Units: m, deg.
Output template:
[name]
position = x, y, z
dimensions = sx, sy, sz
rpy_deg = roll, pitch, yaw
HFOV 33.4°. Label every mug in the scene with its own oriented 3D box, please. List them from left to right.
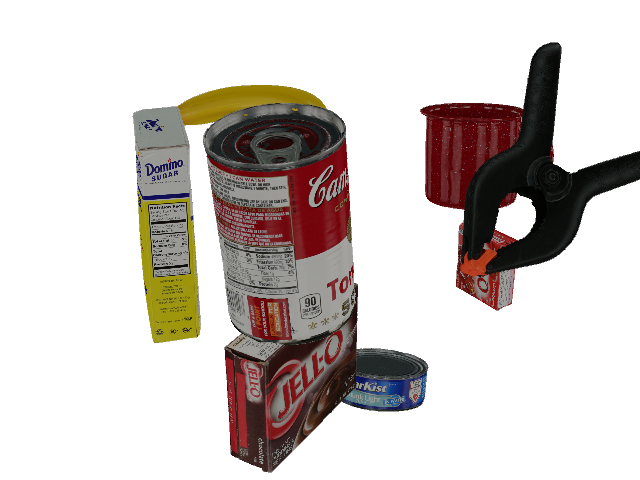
[mug]
position = 0.146, -0.074, 0.939
dimensions = 0.117, 0.081, 0.093
rpy_deg = 3, 16, 13

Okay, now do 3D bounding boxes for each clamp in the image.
[clamp]
position = 0.163, -0.038, 0.724
dimensions = 0.120, 0.171, 0.039
rpy_deg = 31, -9, 6

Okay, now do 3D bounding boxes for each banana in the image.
[banana]
position = -0.071, -0.148, 1.199
dimensions = 0.198, 0.037, 0.069
rpy_deg = 8, 42, 18

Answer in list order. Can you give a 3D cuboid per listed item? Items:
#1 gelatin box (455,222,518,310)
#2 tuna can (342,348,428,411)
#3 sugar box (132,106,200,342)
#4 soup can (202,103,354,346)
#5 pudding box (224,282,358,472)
[gelatin box]
position = 0.198, 0.028, 1.279
dimensions = 0.030, 0.089, 0.073
rpy_deg = -18, 32, -31
[tuna can]
position = 0.054, 0.126, 0.970
dimensions = 0.086, 0.034, 0.086
rpy_deg = 4, 11, -1
[sugar box]
position = -0.129, -0.013, 0.889
dimensions = 0.048, 0.176, 0.093
rpy_deg = -8, 27, -10
[soup can]
position = -0.018, -0.008, 0.527
dimensions = 0.068, 0.102, 0.068
rpy_deg = -3, 30, 2
[pudding box]
position = -0.017, 0.086, 0.718
dimensions = 0.039, 0.090, 0.113
rpy_deg = 17, 34, 26
